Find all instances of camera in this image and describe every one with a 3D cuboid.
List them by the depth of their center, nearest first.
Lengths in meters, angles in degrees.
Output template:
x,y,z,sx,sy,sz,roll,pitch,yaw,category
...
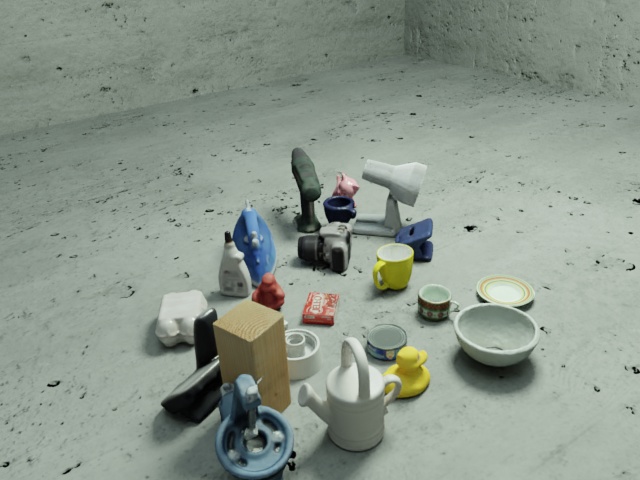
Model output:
x,y,z,sx,sy,sz,roll,pitch,yaw,category
0.014,0.005,1.515,0.136,0.101,0.143,2,29,8,camera

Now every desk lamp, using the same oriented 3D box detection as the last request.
x,y,z,sx,sy,sz,roll,pitch,yaw,category
0.195,-0.122,1.611,0.203,0.214,0.118,4,30,13,desk lamp

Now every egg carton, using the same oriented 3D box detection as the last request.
x,y,z,sx,sy,sz,roll,pitch,yaw,category
-0.306,0.172,1.276,0.107,0.069,0.150,-6,29,-6,egg carton

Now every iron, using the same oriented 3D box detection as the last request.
x,y,z,sx,sy,sz,roll,pitch,yaw,category
-0.172,0.003,1.494,0.119,0.141,0.257,-9,29,-10,iron

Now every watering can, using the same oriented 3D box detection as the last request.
x,y,z,sx,sy,sz,roll,pitch,yaw,category
0.053,0.255,0.964,0.173,0.194,0.100,-23,34,-31,watering can

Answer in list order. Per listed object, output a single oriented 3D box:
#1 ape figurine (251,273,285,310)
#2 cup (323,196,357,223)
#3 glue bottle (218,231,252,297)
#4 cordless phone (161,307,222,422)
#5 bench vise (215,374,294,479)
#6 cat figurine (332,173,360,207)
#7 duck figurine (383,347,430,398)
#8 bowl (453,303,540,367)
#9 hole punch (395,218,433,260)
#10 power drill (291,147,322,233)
x,y,z,sx,sy,sz,roll,pitch,yaw,category
-0.119,0.119,1.331,0.077,0.092,0.076,6,30,16,ape figurine
0.064,-0.065,1.643,0.092,0.095,0.117,-24,35,-33,cup
-0.209,0.056,1.370,0.078,0.173,0.037,4,30,12,glue bottle
-0.231,0.223,1.056,0.093,0.185,0.148,13,33,26,cordless phone
-0.127,0.285,0.901,0.122,0.220,0.206,-27,37,-37,bench vise
0.079,-0.162,1.793,0.067,0.118,0.127,-12,30,-15,cat figurine
0.161,0.244,1.087,0.105,0.086,0.077,-14,31,-20,duck figurine
0.352,0.203,1.155,0.167,0.075,0.167,-2,29,1,bowl
0.251,-0.004,1.521,0.101,0.091,0.109,3,29,10,hole punch
-0.044,-0.140,1.671,0.076,0.209,0.229,-9,30,-10,power drill
